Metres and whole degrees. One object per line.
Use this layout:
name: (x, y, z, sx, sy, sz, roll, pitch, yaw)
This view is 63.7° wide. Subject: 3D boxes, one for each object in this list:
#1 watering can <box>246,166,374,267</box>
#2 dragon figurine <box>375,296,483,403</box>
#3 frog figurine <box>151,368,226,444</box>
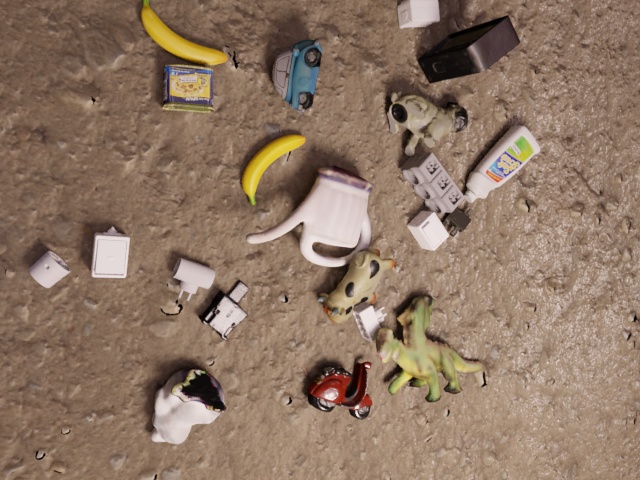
watering can: (0.003, -0.057, 1.136, 0.346, 0.224, 0.104, 13, 1, -43)
dragon figurine: (0.281, 0.263, 1.311, 0.412, 0.242, 0.122, -6, 3, -41)
frog figurine: (-0.280, 0.350, 1.072, 0.136, 0.157, 0.125, 18, 33, -33)
